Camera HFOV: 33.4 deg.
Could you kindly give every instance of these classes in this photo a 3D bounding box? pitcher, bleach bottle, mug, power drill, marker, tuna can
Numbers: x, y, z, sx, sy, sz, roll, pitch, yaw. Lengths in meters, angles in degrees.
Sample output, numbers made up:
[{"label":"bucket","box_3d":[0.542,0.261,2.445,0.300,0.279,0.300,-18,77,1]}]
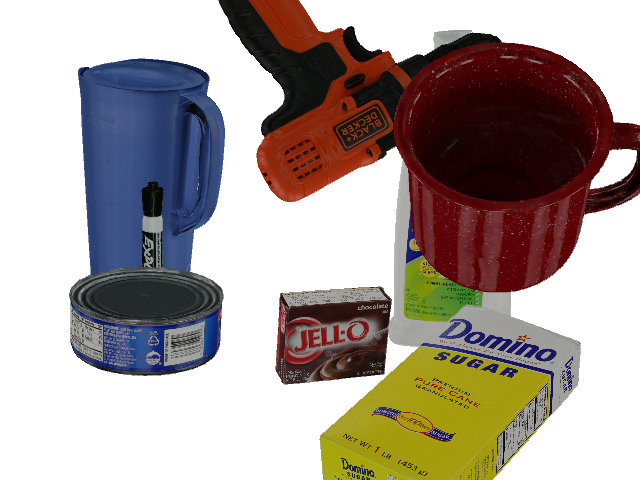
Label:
[{"label":"pitcher","box_3d":[-0.180,-0.062,1.123,0.145,0.243,0.149,1,23,-10]},{"label":"bleach bottle","box_3d":[0.102,-0.041,0.857,0.103,0.251,0.068,2,15,21]},{"label":"mug","box_3d":[0.094,-0.030,0.489,0.117,0.093,0.081,-6,-33,3]},{"label":"power drill","box_3d":[0.011,-0.142,0.693,0.184,0.187,0.057,-30,4,-11]},{"label":"marker","box_3d":[-0.145,0.009,0.919,0.020,0.121,0.020,2,16,-1]},{"label":"tuna can","box_3d":[-0.098,0.045,0.603,0.086,0.034,0.086,4,18,-1]}]

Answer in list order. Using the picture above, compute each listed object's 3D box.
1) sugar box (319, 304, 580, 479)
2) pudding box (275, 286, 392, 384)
[{"label":"sugar box","box_3d":[0.089,0.110,0.701,0.093,0.048,0.175,19,41,33]},{"label":"pudding box","box_3d":[0.013,0.096,1.093,0.113,0.090,0.039,-5,27,-17]}]
